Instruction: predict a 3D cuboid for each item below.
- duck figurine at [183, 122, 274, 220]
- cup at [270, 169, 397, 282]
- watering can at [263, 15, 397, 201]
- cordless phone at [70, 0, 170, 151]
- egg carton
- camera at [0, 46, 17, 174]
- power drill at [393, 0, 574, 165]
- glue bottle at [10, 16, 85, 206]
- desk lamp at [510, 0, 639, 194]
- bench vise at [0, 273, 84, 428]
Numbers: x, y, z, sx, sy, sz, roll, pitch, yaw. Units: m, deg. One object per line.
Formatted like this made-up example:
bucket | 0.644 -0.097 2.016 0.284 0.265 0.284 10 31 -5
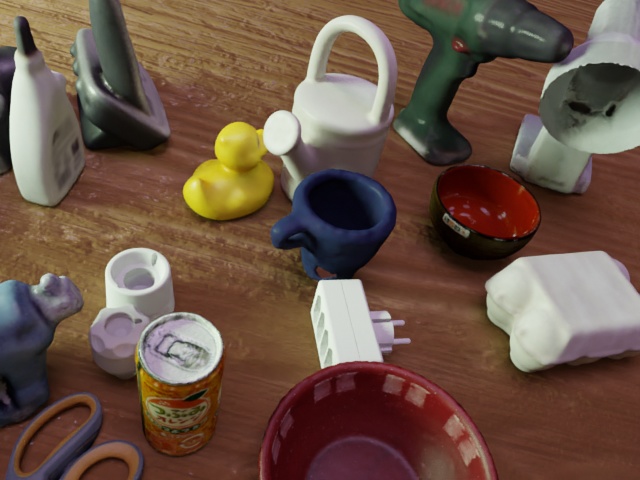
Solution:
duck figurine | -0.088 -0.075 0.572 0.077 0.086 0.105 39 50 23
cup | 0.005 0.002 0.515 0.118 0.095 0.091 -21 55 -30
watering can | 0.019 -0.120 0.565 0.101 0.194 0.173 22 46 7
cordless phone | -0.210 -0.199 0.590 0.094 0.185 0.147 -12 51 -23
egg carton | 0.232 0.065 0.529 0.150 0.069 0.107 -5 48 -18
camera | -0.338 -0.147 0.568 0.143 0.101 0.137 39 50 22
power drill | 0.164 -0.197 0.665 0.076 0.208 0.229 -19 54 -28
glue bottle | -0.248 -0.115 0.509 0.037 0.173 0.078 13 45 -1
desk lamp | 0.304 -0.158 0.659 0.118 0.213 0.203 21 46 7
bench vise | -0.256 0.042 0.323 0.121 0.220 0.208 36 49 20
